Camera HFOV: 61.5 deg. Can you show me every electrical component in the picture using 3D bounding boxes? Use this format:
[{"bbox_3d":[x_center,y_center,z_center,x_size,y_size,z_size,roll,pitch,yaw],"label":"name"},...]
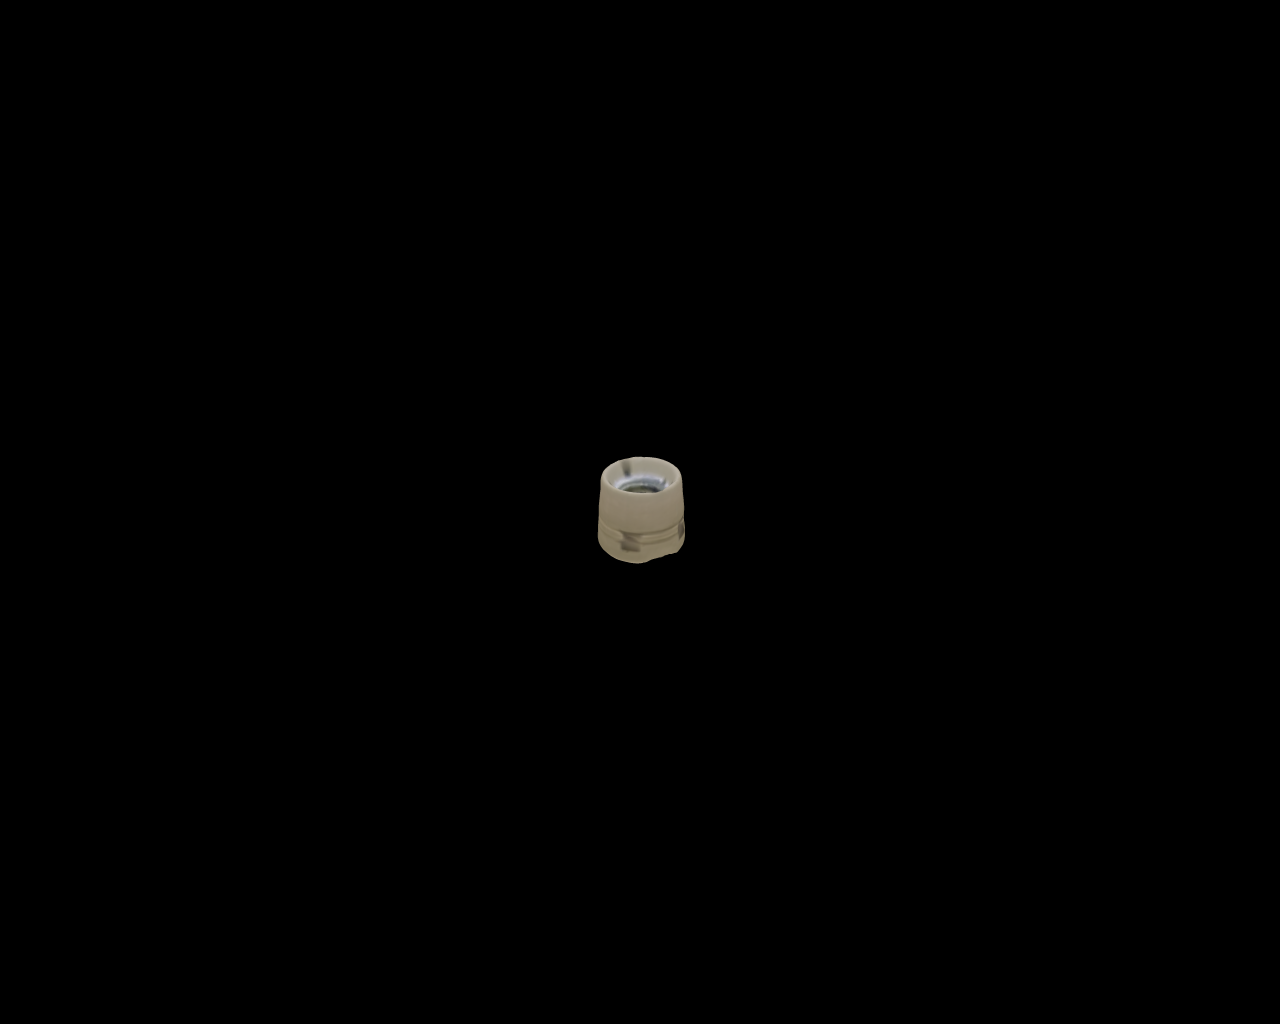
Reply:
[{"bbox_3d":[0.001,-0.003,0.650,0.055,0.047,0.055,0,31,0],"label":"electrical component"}]
